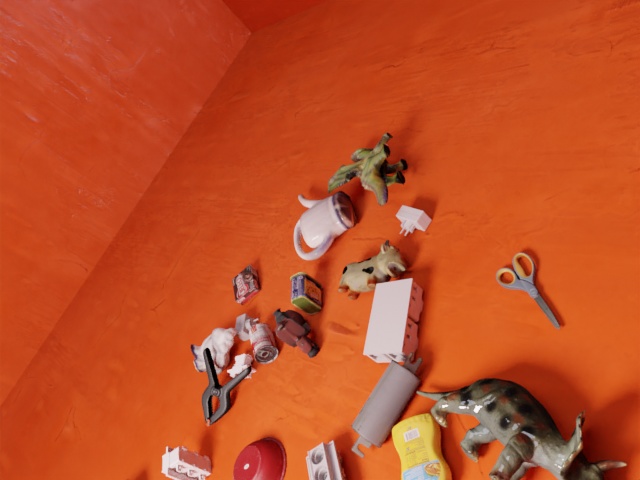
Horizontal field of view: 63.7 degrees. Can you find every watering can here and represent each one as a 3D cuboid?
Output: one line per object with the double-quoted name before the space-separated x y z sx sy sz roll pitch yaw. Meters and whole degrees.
"watering can" 0.005 -0.083 1.646 0.222 0.356 0.102 -31 -54 21

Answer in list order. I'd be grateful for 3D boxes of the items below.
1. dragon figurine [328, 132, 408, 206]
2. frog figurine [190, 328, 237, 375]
"dragon figurine" 0.129 -0.193 1.572 0.240 0.120 0.420 -22 26 31
"frog figurine" -0.305 0.328 1.577 0.159 0.121 0.139 -39 19 6
